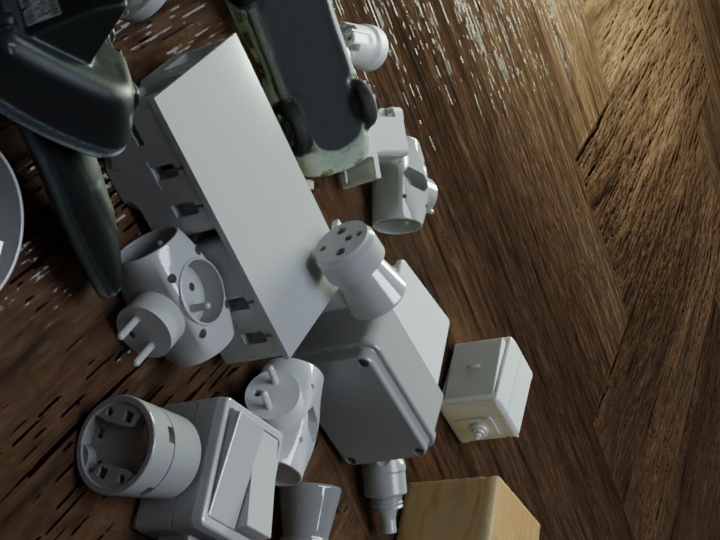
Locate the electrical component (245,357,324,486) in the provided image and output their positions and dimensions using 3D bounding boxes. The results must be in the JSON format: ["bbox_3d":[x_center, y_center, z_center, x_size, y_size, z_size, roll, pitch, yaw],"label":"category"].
[{"bbox_3d":[-0.055,0.093,0.720,0.079,0.043,0.077,78,19,-54],"label":"electrical component"}]

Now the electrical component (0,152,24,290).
[{"bbox_3d":[-0.212,-0.025,0.512,0.099,0.064,0.099,-17,109,-62],"label":"electrical component"}]

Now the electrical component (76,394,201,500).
[{"bbox_3d":[-0.123,0.102,0.607,0.047,0.055,0.055,32,54,-56],"label":"electrical component"}]

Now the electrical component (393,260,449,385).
[{"bbox_3d":[0.027,0.054,0.880,0.099,0.048,0.099,51,40,-38],"label":"electrical component"}]

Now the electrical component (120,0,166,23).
[{"bbox_3d":[-0.149,-0.188,0.655,0.057,0.058,0.078,31,54,-49],"label":"electrical component"}]

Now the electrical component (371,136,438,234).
[{"bbox_3d":[0.042,-0.070,0.950,0.079,0.043,0.077,20,63,-50],"label":"electrical component"}]

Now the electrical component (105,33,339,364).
[{"bbox_3d":[-0.088,-0.043,0.707,0.186,0.060,0.105,65,33,-23],"label":"electrical component"}]

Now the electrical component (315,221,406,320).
[{"bbox_3d":[0.000,0.000,0.733,0.055,0.045,0.045,57,37,-32],"label":"electrical component"}]

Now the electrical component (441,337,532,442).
[{"bbox_3d":[0.114,0.113,0.996,0.061,0.062,0.096,58,36,-31],"label":"electrical component"}]

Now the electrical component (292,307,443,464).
[{"bbox_3d":[0.005,0.087,0.804,0.113,0.078,0.057,59,33,-30],"label":"electrical component"}]

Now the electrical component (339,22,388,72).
[{"bbox_3d":[-0.005,-0.192,0.920,0.046,0.040,0.040,-3,83,-54],"label":"electrical component"}]

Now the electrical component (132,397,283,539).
[{"bbox_3d":[-0.088,0.132,0.647,0.062,0.061,0.096,44,45,-44],"label":"electrical component"}]

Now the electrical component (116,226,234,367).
[{"bbox_3d":[-0.119,0.026,0.646,0.077,0.044,0.079,65,33,-23],"label":"electrical component"}]

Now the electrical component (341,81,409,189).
[{"bbox_3d":[0.005,-0.111,0.889,0.064,0.042,0.081,-5,85,-42],"label":"electrical component"}]

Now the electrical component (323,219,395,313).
[{"bbox_3d":[-0.012,0.007,0.813,0.081,0.064,0.042,55,29,-34],"label":"electrical component"}]

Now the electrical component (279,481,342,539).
[{"bbox_3d":[-0.037,0.181,0.739,0.044,0.044,0.065,29,61,-53],"label":"electrical component"}]

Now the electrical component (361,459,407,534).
[{"bbox_3d":[0.020,0.175,0.844,0.035,0.035,0.061,4,79,-59],"label":"electrical component"}]
